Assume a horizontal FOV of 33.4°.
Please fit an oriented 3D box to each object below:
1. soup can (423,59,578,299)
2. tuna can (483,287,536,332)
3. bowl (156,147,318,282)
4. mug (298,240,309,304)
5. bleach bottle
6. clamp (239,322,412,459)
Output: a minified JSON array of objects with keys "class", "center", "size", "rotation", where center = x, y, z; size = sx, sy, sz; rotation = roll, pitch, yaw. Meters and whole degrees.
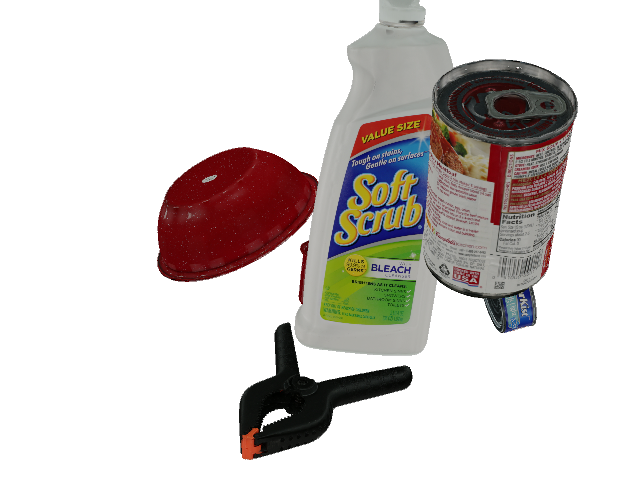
[{"class":"soup can","center":[0.087,-0.029,0.533],"size":[0.068,0.102,0.068],"rotation":[-1,41,0]},{"class":"tuna can","center":[0.181,0.046,1.045],"size":[0.033,0.086,0.086],"rotation":[-15,1,-3]},{"class":"bowl","center":[-0.084,-0.034,0.937],"size":[0.162,0.055,0.162],"rotation":[-22,28,12]},{"class":"mug","center":[0.023,0.055,1.502],"size":[0.117,0.081,0.093],"rotation":[18,24,26]},{"class":"bleach bottle","center":[0.039,-0.046,0.749],"size":[0.102,0.251,0.068],"rotation":[5,20,3]},{"class":"clamp","center":[-0.009,0.158,1.086],"size":[0.165,0.036,0.209],"rotation":[13,29,19]}]
